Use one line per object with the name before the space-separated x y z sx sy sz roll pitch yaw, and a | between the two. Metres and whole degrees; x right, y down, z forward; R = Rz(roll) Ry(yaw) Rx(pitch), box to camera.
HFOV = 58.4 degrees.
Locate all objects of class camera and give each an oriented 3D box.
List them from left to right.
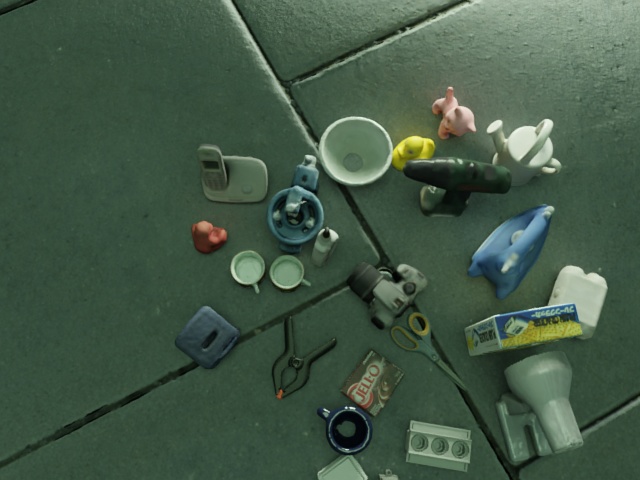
camera | 0.136 0.098 1.218 0.136 0.101 0.143 41 78 9

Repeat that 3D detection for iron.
iron | 0.438 -0.002 1.231 0.118 0.141 0.258 39 78 9

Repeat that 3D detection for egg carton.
egg carton | 0.551 0.134 1.235 0.107 0.069 0.150 22 76 4

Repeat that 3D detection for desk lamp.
desk lamp | 0.425 0.325 1.107 0.118 0.213 0.203 -11 76 -4

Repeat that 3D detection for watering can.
watering can | 0.448 -0.199 1.256 0.173 0.194 0.101 10 75 1

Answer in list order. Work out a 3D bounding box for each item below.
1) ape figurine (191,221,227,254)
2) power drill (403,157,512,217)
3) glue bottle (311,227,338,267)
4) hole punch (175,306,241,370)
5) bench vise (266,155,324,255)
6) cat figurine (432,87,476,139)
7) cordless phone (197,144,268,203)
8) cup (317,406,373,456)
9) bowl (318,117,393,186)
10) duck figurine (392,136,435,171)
ape figurine | -0.247 -0.013 1.242 0.077 0.092 0.076 34 77 7
power drill | 0.277 -0.115 1.222 0.229 0.208 0.075 0 75 -1
glue bottle | 0.011 0.004 1.202 0.037 0.173 0.078 27 76 6
hole punch | -0.229 0.203 1.185 0.101 0.091 0.109 36 77 8
bench vise | -0.056 -0.090 1.201 0.121 0.220 0.207 -4 75 -2
cat figurine | 0.311 -0.289 1.316 0.067 0.118 0.128 -12 76 -4
cordless phone | -0.189 -0.150 1.231 0.147 0.185 0.094 -1 75 -1
cup | 0.044 0.372 1.146 0.117 0.095 0.092 31 77 7
bowl | 0.079 -0.191 1.306 0.167 0.075 0.167 0 75 -1
duck figurine | 0.216 -0.208 1.309 0.104 0.086 0.077 -22 77 -7
